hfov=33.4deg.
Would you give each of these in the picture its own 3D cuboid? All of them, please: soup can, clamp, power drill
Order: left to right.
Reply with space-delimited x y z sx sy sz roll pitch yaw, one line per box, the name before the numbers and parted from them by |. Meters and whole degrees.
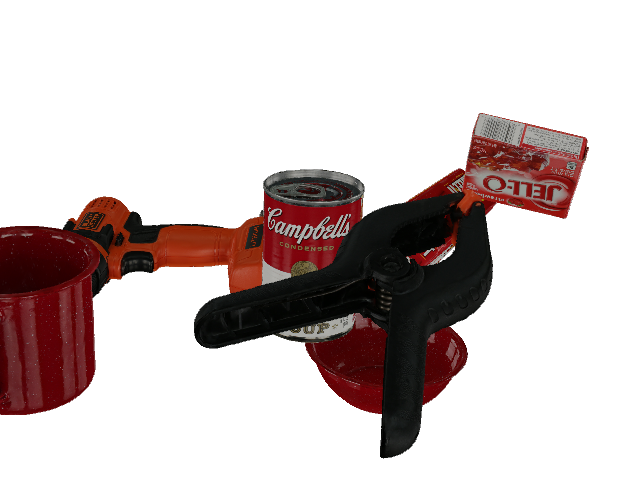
power drill | -0.135 0.019 0.910 0.187 0.057 0.184 5 28 1
soup can | -0.007 0.010 0.727 0.068 0.102 0.068 2 22 -1
clamp | 0.038 0.032 0.520 0.171 0.039 0.120 -33 58 -31

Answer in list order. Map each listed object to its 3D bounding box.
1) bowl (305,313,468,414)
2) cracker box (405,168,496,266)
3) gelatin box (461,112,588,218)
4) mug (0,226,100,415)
bowl | 0.064 0.126 1.068 0.162 0.055 0.162 2 25 -1
cracker box | 0.092 0.023 1.270 0.214 0.072 0.163 -49 -9 34
gelatin box | 0.162 -0.058 0.852 0.089 0.030 0.073 15 -35 10
mug | -0.174 0.052 0.607 0.093 0.081 0.117 5 25 4
